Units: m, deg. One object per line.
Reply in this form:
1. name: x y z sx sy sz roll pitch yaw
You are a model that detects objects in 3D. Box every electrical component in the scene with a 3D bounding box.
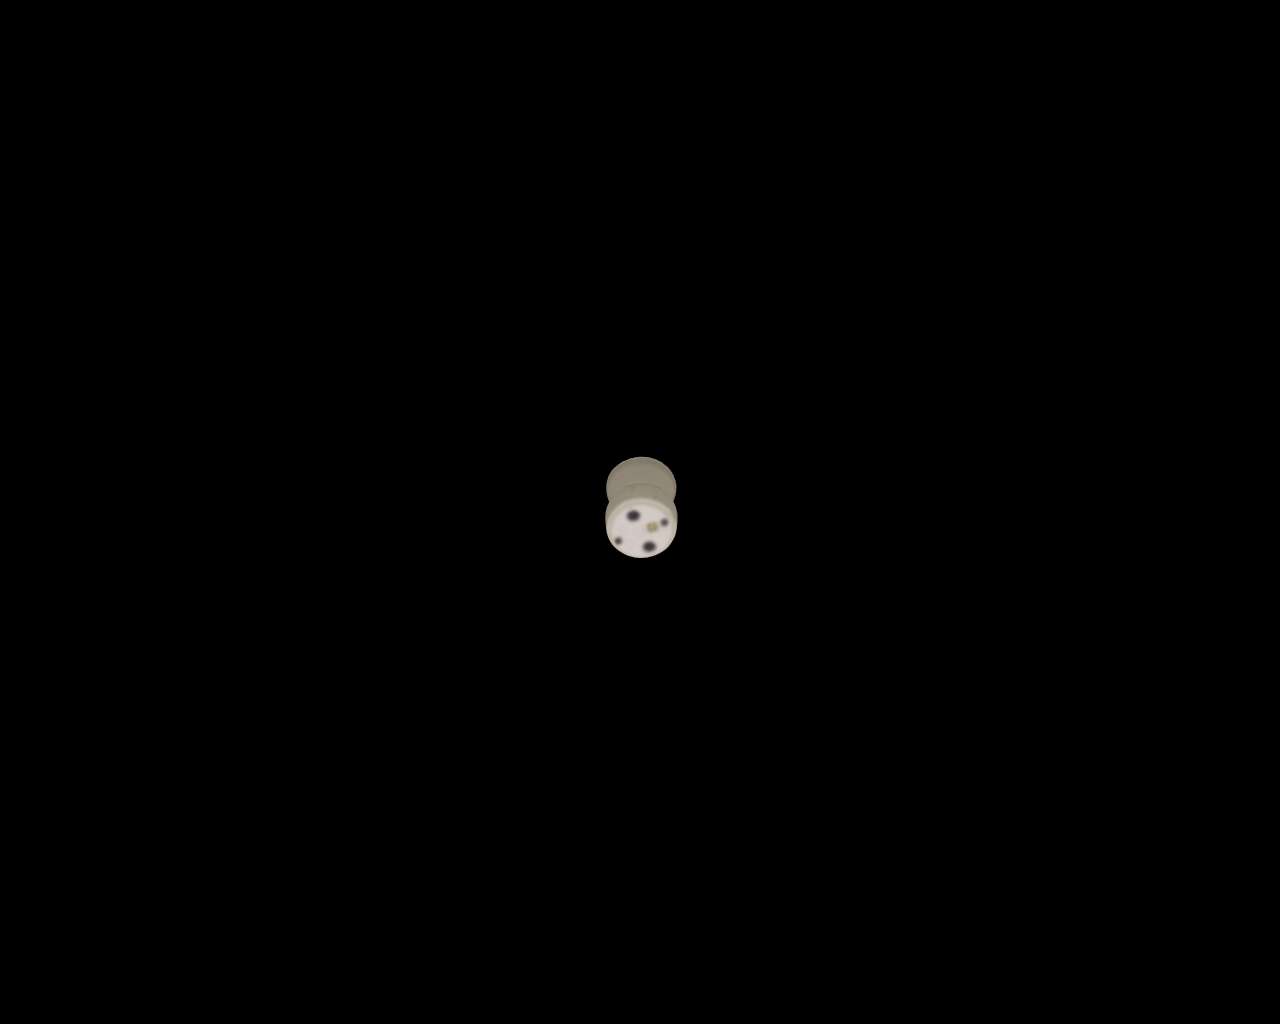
1. electrical component: 0.001 -0.003 0.650 0.045 0.044 0.055 0 30 0
